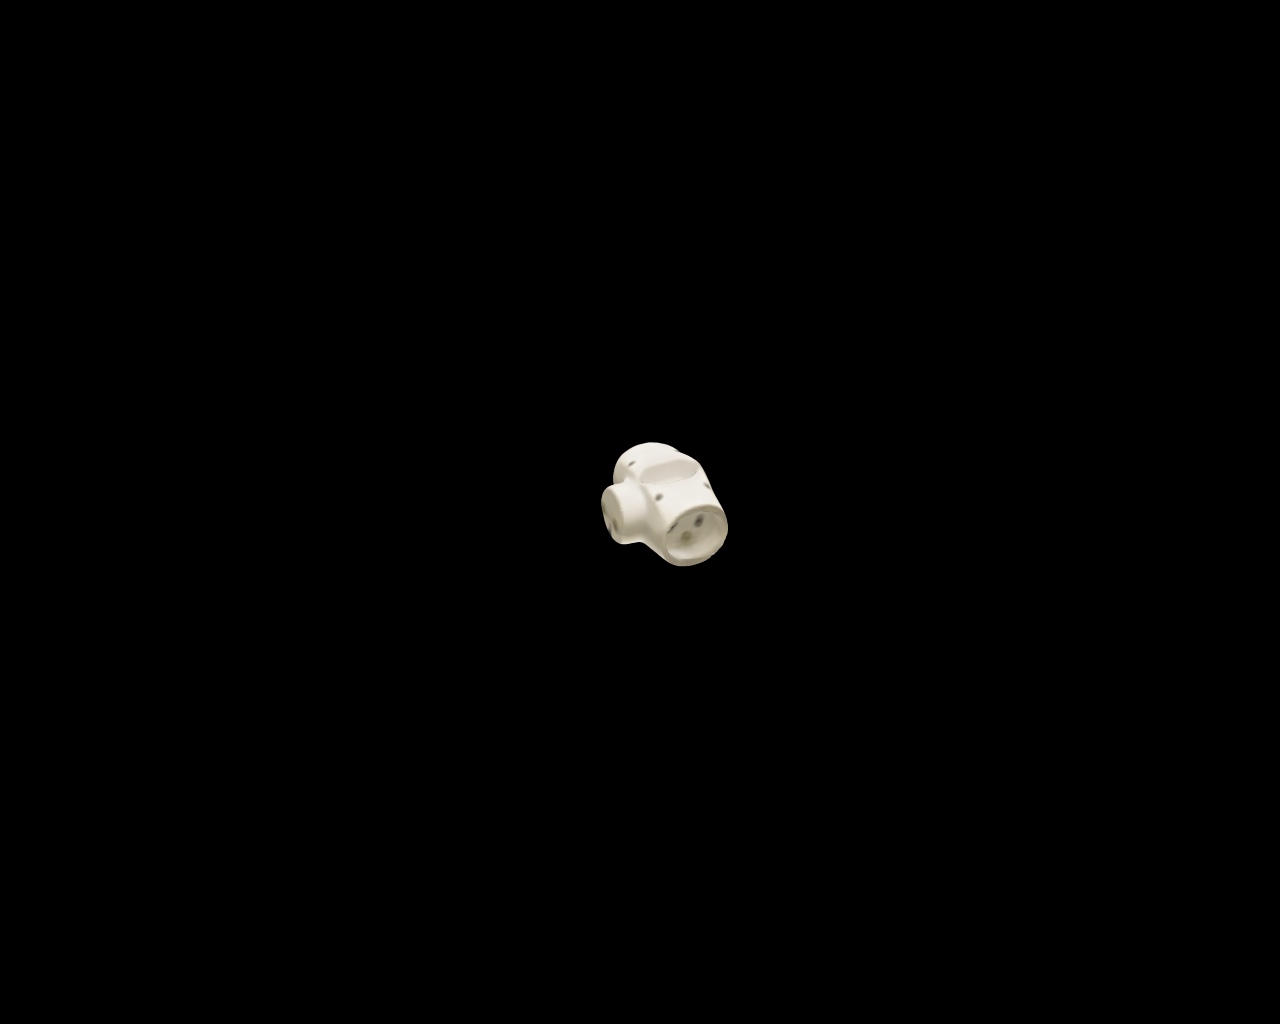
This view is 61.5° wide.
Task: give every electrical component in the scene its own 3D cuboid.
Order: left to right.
[{"bbox_3d":[0.001,-0.003,0.650,0.079,0.043,0.077,-13,38,-18],"label":"electrical component"}]
